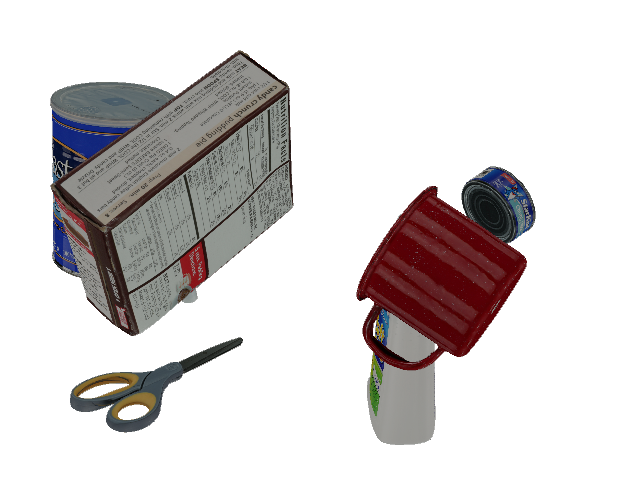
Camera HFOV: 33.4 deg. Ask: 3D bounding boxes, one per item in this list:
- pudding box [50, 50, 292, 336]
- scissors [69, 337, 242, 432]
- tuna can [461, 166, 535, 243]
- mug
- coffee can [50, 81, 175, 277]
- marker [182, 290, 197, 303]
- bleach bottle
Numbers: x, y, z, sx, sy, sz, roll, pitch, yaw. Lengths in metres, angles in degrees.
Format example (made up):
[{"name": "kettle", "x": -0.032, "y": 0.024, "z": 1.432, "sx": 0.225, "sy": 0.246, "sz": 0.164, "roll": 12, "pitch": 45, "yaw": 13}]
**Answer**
[{"name": "pudding box", "x": -0.062, "y": -0.020, "z": 0.492, "sx": 0.039, "sy": 0.113, "sz": 0.090, "roll": 35, "pitch": -28, "yaw": 23}, {"name": "scissors", "x": -0.145, "y": 0.142, "z": 1.057, "sx": 0.201, "sy": 0.016, "sz": 0.096, "roll": -12, "pitch": 31, "yaw": -29}, {"name": "tuna can", "x": 0.201, "y": -0.039, "z": 1.216, "sx": 0.033, "sy": 0.086, "sz": 0.086, "roll": -33, "pitch": 15, "yaw": -25}, {"name": "mug", "x": 0.076, "y": 0.034, "z": 0.713, "sx": 0.081, "sy": 0.117, "sz": 0.093, "roll": 35, "pitch": 0, "yaw": 13}, {"name": "coffee can", "x": -0.171, "y": -0.050, "z": 0.887, "sx": 0.103, "sy": 0.140, "sz": 0.103, "roll": 5, "pitch": 24, "yaw": -2}, {"name": "marker", "x": -0.159, "y": 0.016, "z": 1.203, "sx": 0.020, "sy": 0.121, "sz": 0.020, "roll": -6, "pitch": 30, "yaw": 4}, {"name": "bleach bottle", "x": 0.083, "y": 0.078, "z": 1.028, "sx": 0.068, "sy": 0.251, "sz": 0.102, "roll": -2, "pitch": 36, "yaw": -2}]
